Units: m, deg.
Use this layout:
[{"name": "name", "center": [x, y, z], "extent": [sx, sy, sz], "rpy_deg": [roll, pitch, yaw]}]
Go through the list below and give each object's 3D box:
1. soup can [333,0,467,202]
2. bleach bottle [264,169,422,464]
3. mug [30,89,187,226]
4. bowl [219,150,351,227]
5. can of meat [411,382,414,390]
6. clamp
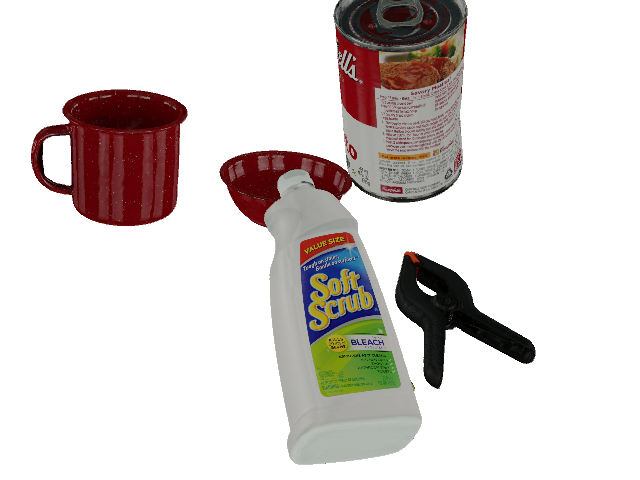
[{"name": "soup can", "center": [0.044, -0.080, 0.574], "extent": [0.068, 0.102, 0.068], "rpy_deg": [-3, 43, 3]}, {"name": "bleach bottle", "center": [-0.001, 0.048, 0.846], "extent": [0.102, 0.251, 0.068], "rpy_deg": [-2, -36, -21]}, {"name": "mug", "center": [-0.162, -0.062, 0.818], "extent": [0.117, 0.081, 0.093], "rpy_deg": [-4, 28, -19]}, {"name": "bowl", "center": [-0.044, -0.056, 1.303], "extent": [0.162, 0.055, 0.162], "rpy_deg": [5, 26, -3]}, {"name": "can of meat", "center": [0.060, 0.214, 1.340], "extent": [0.102, 0.084, 0.057], "rpy_deg": [2, 22, -15]}, {"name": "clamp", "center": [0.136, 0.075, 1.073], "extent": [0.120, 0.039, 0.171], "rpy_deg": [-1, 44, -21]}]
